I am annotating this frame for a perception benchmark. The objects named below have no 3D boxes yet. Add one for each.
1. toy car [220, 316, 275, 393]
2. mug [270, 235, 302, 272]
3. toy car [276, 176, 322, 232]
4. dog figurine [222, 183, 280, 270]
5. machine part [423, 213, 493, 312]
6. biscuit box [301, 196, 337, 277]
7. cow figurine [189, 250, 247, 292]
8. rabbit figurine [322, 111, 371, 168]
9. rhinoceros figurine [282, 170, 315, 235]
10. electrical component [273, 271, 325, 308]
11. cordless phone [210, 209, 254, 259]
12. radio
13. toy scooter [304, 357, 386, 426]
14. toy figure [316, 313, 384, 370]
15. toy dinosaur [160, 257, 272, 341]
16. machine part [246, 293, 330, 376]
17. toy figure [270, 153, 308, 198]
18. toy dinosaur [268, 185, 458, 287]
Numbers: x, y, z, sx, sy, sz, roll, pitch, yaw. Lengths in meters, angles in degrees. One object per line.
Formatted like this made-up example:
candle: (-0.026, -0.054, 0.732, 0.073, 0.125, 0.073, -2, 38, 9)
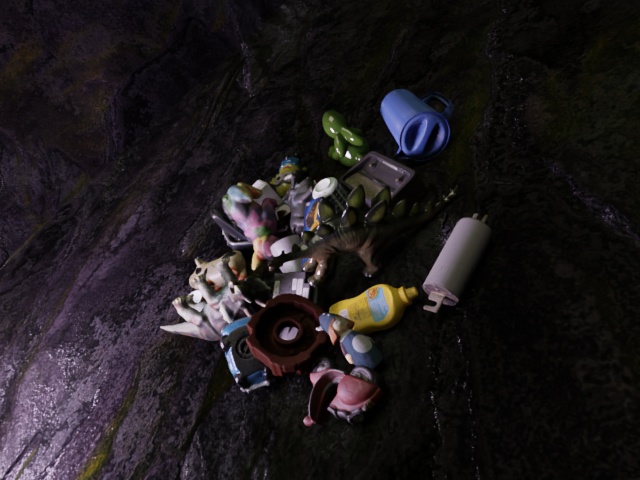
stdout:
toy car: (-0.151, 0.258, 1.202, 0.109, 0.102, 0.162, -22, 69, -3)
mug: (-0.061, 0.051, 1.361, 0.081, 0.109, 0.107, -35, 70, 38)
toy car: (-0.066, -0.105, 1.556, 0.202, 0.053, 0.089, -36, 56, 4)
dog figurine: (-0.177, -0.030, 1.454, 0.108, 0.191, 0.219, -38, 42, 28)
machine part: (0.276, 0.041, 1.069, 0.079, 0.079, 0.243, 8, 56, 47)
biscuit box: (-0.003, -0.004, 1.336, 0.063, 0.059, 0.202, -18, 59, 37)
cow figurine: (-0.298, 0.089, 1.540, 0.195, 0.085, 0.127, -26, 44, 24)
rabbit figurine: (0.063, -0.286, 1.536, 0.121, 0.170, 0.159, -35, 35, 9)
rhinoceros figurine: (-0.050, -0.104, 1.484, 0.112, 0.073, 0.190, -16, 66, 27)
electrical component: (-0.050, 0.133, 1.254, 0.134, 0.058, 0.115, -2, 77, 41)
cordless phone: (-0.261, -0.039, 1.558, 0.089, 0.184, 0.147, -43, 35, 5)
radio: (0.159, -0.140, 1.373, 0.131, 0.073, 0.230, -43, 36, -3)
toy scooter: (0.034, 0.299, 1.016, 0.184, 0.075, 0.135, 1, 52, 47)
toy figure: (0.059, 0.195, 1.066, 0.155, 0.064, 0.057, 43, 119, 19)
toy dinosaur: (-0.259, 0.185, 1.355, 0.131, 0.192, 0.404, -30, -11, -49)
machine part: (-0.065, 0.197, 1.127, 0.179, 0.056, 0.179, -2, 49, 3)
toy figure: (-0.088, -0.196, 1.660, 0.082, 0.089, 0.180, -36, 25, 29)
toy dinosaur: (0.101, -0.018, 1.192, 0.471, 0.198, 0.105, -16, 41, -22)
